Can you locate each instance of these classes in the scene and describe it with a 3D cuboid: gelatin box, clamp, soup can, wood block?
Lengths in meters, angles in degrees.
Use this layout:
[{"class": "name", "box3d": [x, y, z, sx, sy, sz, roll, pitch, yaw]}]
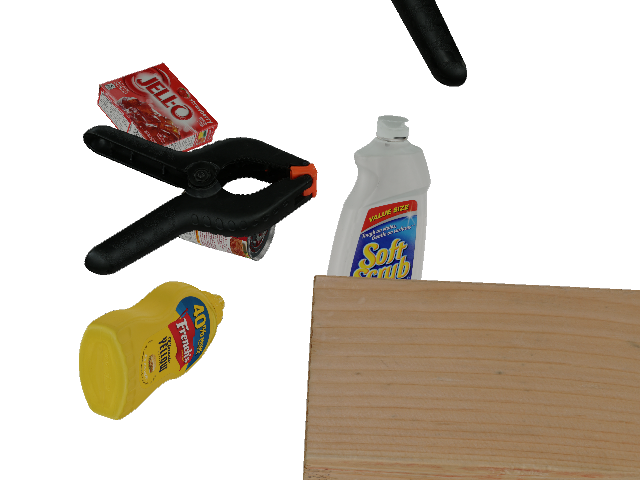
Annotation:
[{"class": "gelatin box", "box3d": [-0.150, -0.117, 0.980, 0.073, 0.089, 0.030, -27, -24, -35]}, {"class": "clamp", "box3d": [0.046, -0.210, 0.743, 0.210, 0.164, 0.036, 25, -25, -12]}, {"class": "soup can", "box3d": [-0.112, -0.022, 1.247, 0.102, 0.068, 0.068, 16, 5, 20]}, {"class": "clamp", "box3d": [-0.091, -0.044, 0.761, 0.171, 0.120, 0.039, -11, -24, -12]}, {"class": "wood block", "box3d": [0.096, 0.077, 0.517, 0.206, 0.091, 0.090, 3, -24, -1]}]

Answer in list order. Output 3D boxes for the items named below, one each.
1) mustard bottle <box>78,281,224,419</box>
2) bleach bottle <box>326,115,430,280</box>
[{"class": "mustard bottle", "box3d": [-0.153, 0.093, 1.039, 0.058, 0.096, 0.191, 11, 22, 26]}, {"class": "bleach bottle", "box3d": [0.052, 0.002, 1.056, 0.102, 0.251, 0.068, 2, 18, -8]}]
